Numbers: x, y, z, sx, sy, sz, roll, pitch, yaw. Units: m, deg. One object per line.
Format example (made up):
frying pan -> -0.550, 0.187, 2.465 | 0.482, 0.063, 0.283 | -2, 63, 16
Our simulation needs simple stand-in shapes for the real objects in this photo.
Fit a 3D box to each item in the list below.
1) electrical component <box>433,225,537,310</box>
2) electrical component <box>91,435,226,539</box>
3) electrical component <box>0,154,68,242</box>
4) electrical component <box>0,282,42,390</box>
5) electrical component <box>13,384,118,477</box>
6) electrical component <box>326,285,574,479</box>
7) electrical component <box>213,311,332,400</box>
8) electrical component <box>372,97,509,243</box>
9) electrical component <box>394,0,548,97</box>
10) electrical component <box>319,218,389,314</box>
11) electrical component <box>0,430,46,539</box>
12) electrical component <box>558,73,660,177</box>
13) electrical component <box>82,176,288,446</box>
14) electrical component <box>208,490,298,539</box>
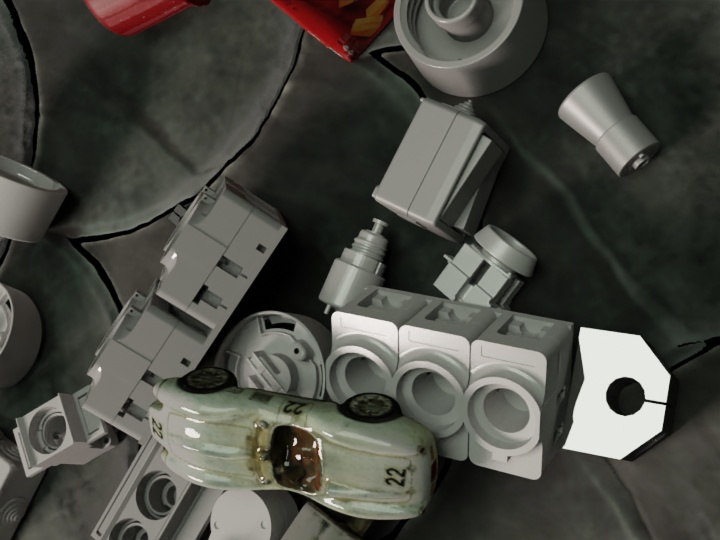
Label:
electrical component -> 0.089, 0.003, 0.744 | 0.066, 0.048, 0.055 | 42, 105, 26
electrical component -> -0.136, 0.168, 0.802 | 0.079, 0.063, 0.121 | 31, 93, 27
electrical component -> -0.311, -0.060, 0.913 | 0.108, 0.108, 0.060 | 29, 98, 27
electrical component -> -0.324, 0.056, 0.914 | 0.099, 0.064, 0.099 | -6, 76, 24
electrical component -> -0.230, 0.128, 0.854 | 0.081, 0.064, 0.042 | -30, 69, 17
electrical component -> 0.058, 0.073, 0.713 | 0.150, 0.062, 0.089 | 10, 114, 27
electrical component -> -0.060, 0.079, 0.782 | 0.099, 0.064, 0.099 | 0, 91, 22
electrical component -> 0.065, -0.074, 0.763 | 0.061, 0.062, 0.096 | 27, 91, 27
electrical component -> 0.076, -0.187, 0.783 | 0.108, 0.060, 0.108 | -6, 77, 24
electrical component -> 0.000, 0.000, 0.789 | 0.040, 0.040, 0.078 | 23, 89, 27
electrical component -> -0.320, 0.180, 0.893 | 0.100, 0.048, 0.099 | 28, 91, 28
electrical component -> 0.172, -0.096, 0.730 | 0.044, 0.044, 0.065 | -40, 70, 12
electrical component -> -0.134, 0.023, 0.801 | 0.060, 0.105, 0.186 | 33, 94, -12
electrical component -> -0.099, 0.218, 0.757 | 0.052, 0.074, 0.138 | 27, 98, 28
